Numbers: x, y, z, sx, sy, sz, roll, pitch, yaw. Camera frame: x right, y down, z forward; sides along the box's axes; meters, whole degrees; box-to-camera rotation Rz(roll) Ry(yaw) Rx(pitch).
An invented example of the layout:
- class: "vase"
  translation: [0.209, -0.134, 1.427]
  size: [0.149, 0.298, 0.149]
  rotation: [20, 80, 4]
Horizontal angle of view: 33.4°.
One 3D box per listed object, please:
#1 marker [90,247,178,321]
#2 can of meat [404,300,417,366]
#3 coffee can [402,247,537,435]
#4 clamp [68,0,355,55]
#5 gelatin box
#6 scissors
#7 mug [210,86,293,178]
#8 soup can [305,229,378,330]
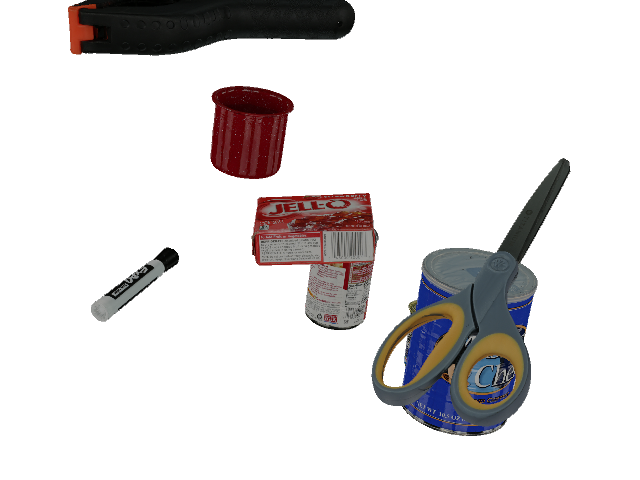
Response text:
- class: "marker"
  translation: [-0.166, 0.038, 0.973]
  size: [0.020, 0.020, 0.121]
  rotation: [0, 24, 28]
- class: "can of meat"
  translation: [0.154, 0.118, 1.301]
  size: [0.102, 0.084, 0.057]
  rotation: [-7, 29, -23]
- class: "coffee can"
  translation: [0.133, 0.091, 0.971]
  size: [0.103, 0.140, 0.103]
  rotation: [6, 22, -3]
- class: "clamp"
  translation: [-0.078, -0.144, 0.666]
  size: [0.171, 0.039, 0.120]
  rotation: [-8, 22, -25]
- class: "gelatin box"
  translation: [-0.005, -0.010, 0.799]
  size: [0.089, 0.030, 0.073]
  rotation: [-2, 23, 1]
- class: "scissors"
  translation: [0.114, 0.031, 0.617]
  size: [0.201, 0.016, 0.096]
  rotation: [-41, 51, -19]
- class: "mug"
  translation: [-0.078, -0.126, 1.224]
  size: [0.093, 0.081, 0.117]
  rotation: [15, 27, 12]
- class: "soup can"
  translation: [0.022, 0.036, 1.137]
  size: [0.068, 0.102, 0.068]
  rotation: [6, 27, -3]
